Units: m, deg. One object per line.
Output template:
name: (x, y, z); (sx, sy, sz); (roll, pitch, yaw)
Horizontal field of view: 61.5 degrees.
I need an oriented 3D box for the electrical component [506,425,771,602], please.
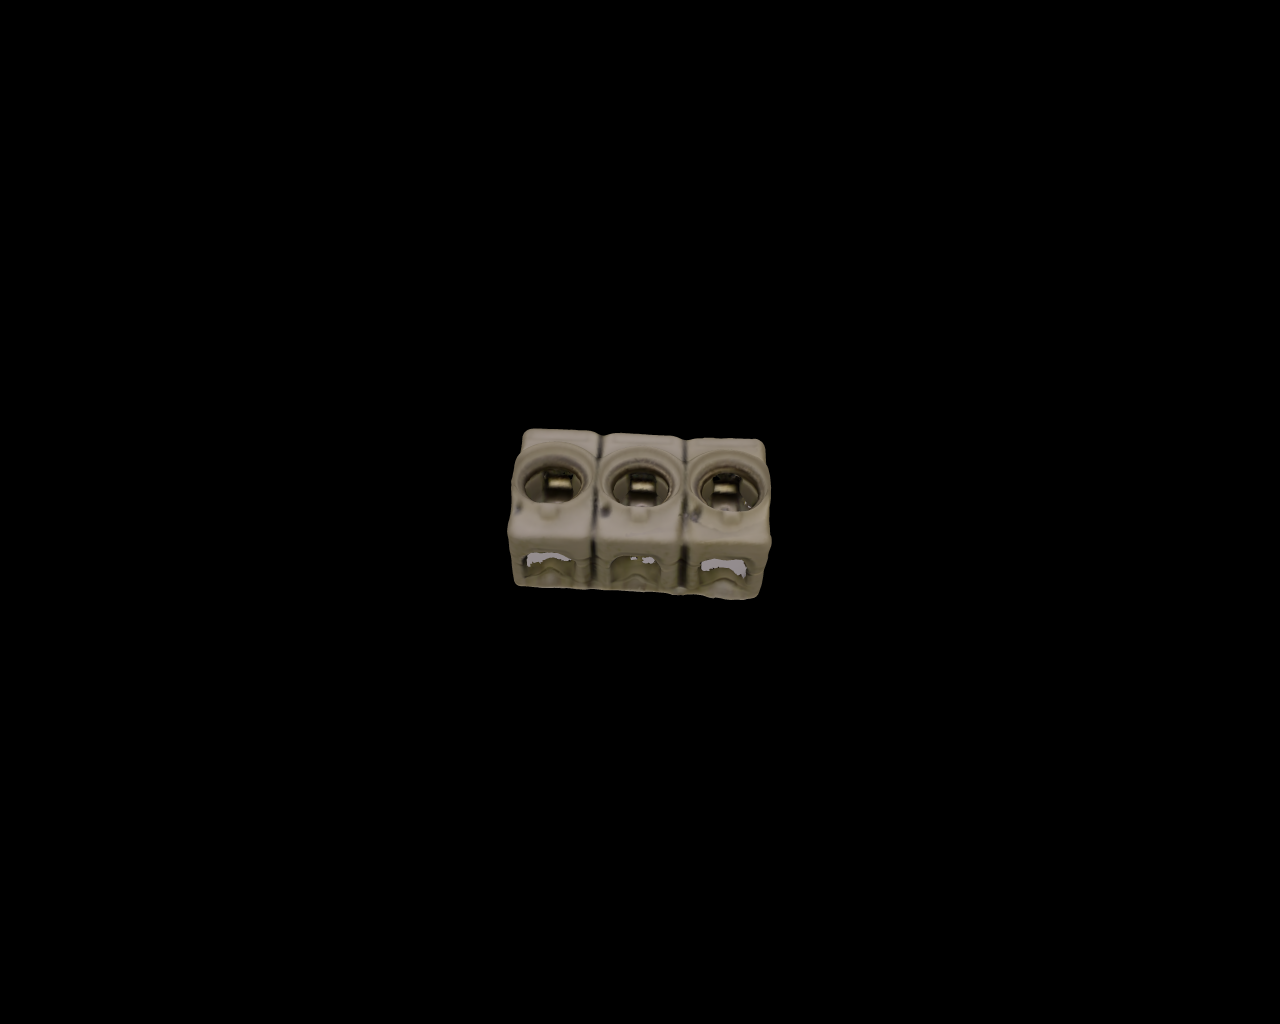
electrical component: (0.001, -0.003, 0.650); (0.150, 0.090, 0.061); (2, -40, 2)
